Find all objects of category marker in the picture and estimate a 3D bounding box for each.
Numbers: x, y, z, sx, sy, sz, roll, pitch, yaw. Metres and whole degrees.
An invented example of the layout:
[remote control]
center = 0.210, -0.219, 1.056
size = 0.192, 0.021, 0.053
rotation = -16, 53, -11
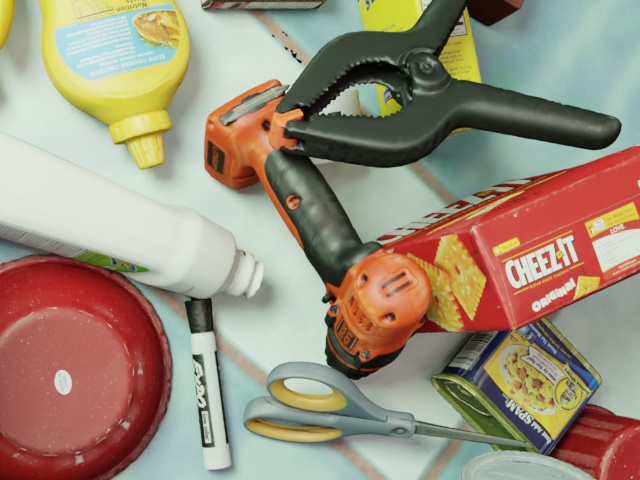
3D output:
[marker]
center = -0.077, 0.095, 0.729
size = 0.020, 0.020, 0.121
rotation = -6, 89, -19

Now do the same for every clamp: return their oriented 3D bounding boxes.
[clamp]
center = 0.070, -0.090, 0.648
size = 0.209, 0.036, 0.165
rotation = -28, 68, -22

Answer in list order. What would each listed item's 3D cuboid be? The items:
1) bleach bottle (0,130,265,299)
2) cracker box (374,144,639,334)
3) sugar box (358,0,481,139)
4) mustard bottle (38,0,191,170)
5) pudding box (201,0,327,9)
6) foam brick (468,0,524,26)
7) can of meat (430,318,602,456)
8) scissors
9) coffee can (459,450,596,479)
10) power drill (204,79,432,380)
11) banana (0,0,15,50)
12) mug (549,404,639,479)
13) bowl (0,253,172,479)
[bleach bottle]
center = -0.155, -0.016, 0.677
size = 0.250, 0.103, 0.068
rotation = 22, 80, -23
[cracker box]
center = 0.129, 0.001, 0.702
size = 0.164, 0.214, 0.072
rotation = -23, 93, -19
[sugar box]
center = 0.065, -0.157, 0.752
size = 0.048, 0.093, 0.176
rotation = -15, 91, -21
[mustard bottle]
center = -0.137, -0.140, 0.700
size = 0.096, 0.058, 0.191
rotation = -17, 93, -17
[pudding box]
center = -0.042, -0.221, 0.748
size = 0.090, 0.039, 0.113
rotation = -5, 87, -19
[foam brick]
center = 0.114, -0.204, 0.792
size = 0.078, 0.053, 0.051
rotation = 25, 79, -17
[can of meat]
center = 0.146, 0.105, 0.786
size = 0.102, 0.058, 0.084
rotation = 46, 73, -12
[scissors]
center = 0.047, 0.114, 0.718
size = 0.202, 0.096, 0.016
rotation = 1, 50, 4
[coffee can]
center = 0.134, 0.230, 0.724
size = 0.102, 0.103, 0.140
rotation = 2, 109, -19
[power drill]
center = -0.005, 0.001, 0.700
size = 0.057, 0.184, 0.188
rotation = -32, 78, -19
[banana]
center = -0.241, -0.208, 0.670
size = 0.069, 0.037, 0.198
rotation = -38, 93, -33
[mug]
center = 0.208, 0.174, 0.790
size = 0.117, 0.082, 0.093
rotation = -8, 90, -20
[bowl]
center = -0.169, 0.088, 0.680
size = 0.162, 0.055, 0.162
rotation = 1, 87, -19
